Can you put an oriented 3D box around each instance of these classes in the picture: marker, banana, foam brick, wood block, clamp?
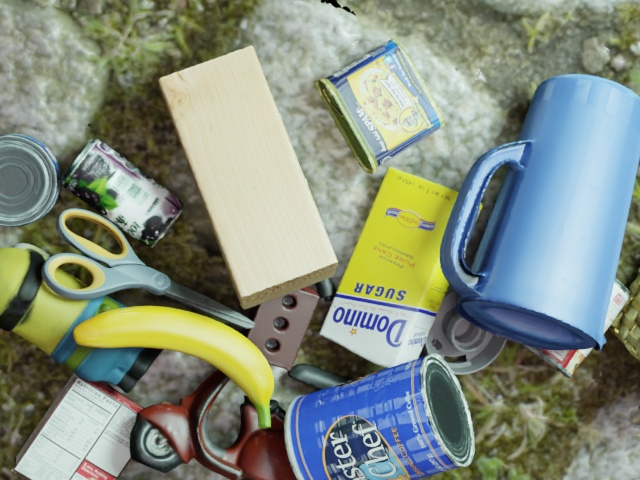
[{"bbox_3d":[-0.007,0.001,1.030,0.020,0.020,0.121,-16,98,-6],"label":"marker"},{"bbox_3d":[-0.116,0.097,0.942,0.197,0.037,0.069,27,67,-14],"label":"banana"},{"bbox_3d":[-0.040,0.076,1.017,0.053,0.051,0.078,20,93,-10],"label":"foam brick"},{"bbox_3d":[-0.064,-0.052,0.954,0.090,0.090,0.206,-21,81,-5],"label":"wood block"},{"bbox_3d":[0.054,0.179,1.048,0.171,0.039,0.120,0,102,-1],"label":"clamp"}]

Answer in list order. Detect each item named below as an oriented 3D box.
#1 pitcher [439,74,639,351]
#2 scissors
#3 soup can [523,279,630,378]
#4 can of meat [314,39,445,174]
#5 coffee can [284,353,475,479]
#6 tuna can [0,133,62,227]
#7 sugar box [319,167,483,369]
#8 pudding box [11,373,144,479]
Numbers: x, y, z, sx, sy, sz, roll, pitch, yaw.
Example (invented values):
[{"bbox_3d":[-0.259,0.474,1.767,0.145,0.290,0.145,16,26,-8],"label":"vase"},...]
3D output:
[{"bbox_3d":[0.212,-0.029,0.978,0.145,0.149,0.243,12,74,23],"label":"pitcher"},{"bbox_3d":[-0.161,0.048,0.955,0.202,0.016,0.096,37,53,-1],"label":"scissors"},{"bbox_3d":[0.247,0.075,1.047,0.068,0.068,0.102,37,90,-10],"label":"soup can"},{"bbox_3d":[0.057,-0.128,1.007,0.084,0.057,0.102,-32,100,-6],"label":"can of meat"},{"bbox_3d":[0.053,0.170,0.954,0.140,0.102,0.103,-21,99,23],"label":"coffee can"},{"bbox_3d":[-0.282,-0.055,0.979,0.086,0.034,0.086,-1,96,-8],"label":"tuna can"},{"bbox_3d":[0.075,0.029,1.008,0.093,0.048,0.176,23,90,34],"label":"sugar box"},{"bbox_3d":[-0.223,0.191,1.011,0.090,0.039,0.113,35,89,-10],"label":"pudding box"}]
